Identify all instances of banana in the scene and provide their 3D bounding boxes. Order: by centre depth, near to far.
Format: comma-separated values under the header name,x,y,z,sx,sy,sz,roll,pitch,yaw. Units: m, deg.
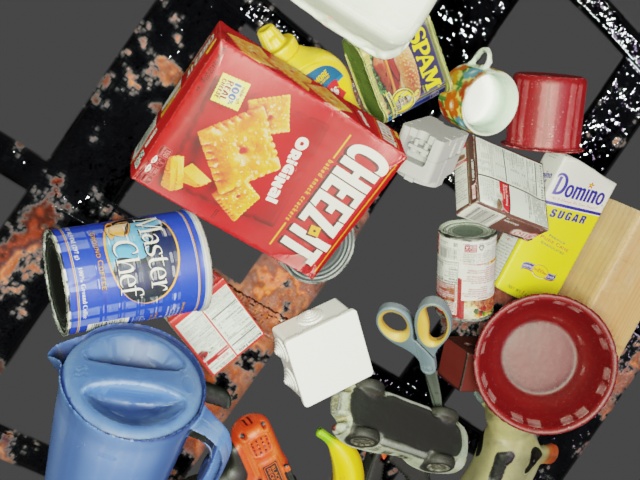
name,x,y,z,sx,sy,sz,roll,pitch,yaw
banana,0.014,0.313,1.268,0.069,0.037,0.198,8,103,-4

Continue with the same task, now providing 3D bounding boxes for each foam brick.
name,x,y,z,sx,sy,sz,roll,pitch,yaw
foam brick,0.191,0.148,1.282,0.078,0.053,0.051,3,106,-28

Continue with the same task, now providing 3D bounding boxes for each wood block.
name,x,y,z,sx,sy,sz,roll,pitch,yaw
wood block,0.341,0.059,1.302,0.090,0.090,0.206,24,96,-32

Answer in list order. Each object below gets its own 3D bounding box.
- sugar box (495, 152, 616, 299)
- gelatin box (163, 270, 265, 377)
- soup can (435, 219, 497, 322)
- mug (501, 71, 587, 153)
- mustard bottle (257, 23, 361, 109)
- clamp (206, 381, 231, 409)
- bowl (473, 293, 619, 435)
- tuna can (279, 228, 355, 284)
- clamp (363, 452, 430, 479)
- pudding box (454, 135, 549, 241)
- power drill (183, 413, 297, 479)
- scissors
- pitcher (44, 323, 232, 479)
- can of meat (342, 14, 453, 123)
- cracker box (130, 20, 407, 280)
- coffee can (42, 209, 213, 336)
name,x,y,z,sx,sy,sz,roll,pitch,yaw
sugar box,0.272,-0.011,1.268,0.093,0.048,0.176,24,97,-31
gelatin box,-0.112,0.089,1.125,0.073,0.030,0.089,-40,120,-10
soup can,0.167,0.034,1.220,0.068,0.069,0.102,-9,111,-23
mug,0.258,-0.145,1.196,0.117,0.093,0.081,-14,112,-55
mustard bottle,-0.007,-0.136,1.079,0.096,0.058,0.191,-38,120,-7
clamp,-0.183,0.157,1.111,0.120,0.039,0.171,-46,117,-10
bowl,0.255,0.139,1.226,0.162,0.055,0.162,0,92,4
tuna can,-0.008,0.001,1.142,0.086,0.034,0.086,-9,112,-23
clamp,0.108,0.329,1.313,0.164,0.036,0.210,-16,112,-12
pudding box,0.203,-0.058,1.196,0.113,0.039,0.090,19,57,-32
power drill,-0.110,0.306,1.190,0.187,0.057,0.184,-28,114,-18
scissors,0.109,0.138,1.253,0.096,0.016,0.202,10,132,8
pitcher,-0.190,0.210,1.024,0.144,0.149,0.243,-6,138,-30
can of meat,0.079,-0.182,1.106,0.084,0.057,0.102,-29,118,-11
cracker box,-0.050,-0.081,1.024,0.213,0.072,0.164,30,111,-20
coffee can,-0.185,0.030,1.025,0.140,0.103,0.103,-10,112,-23
